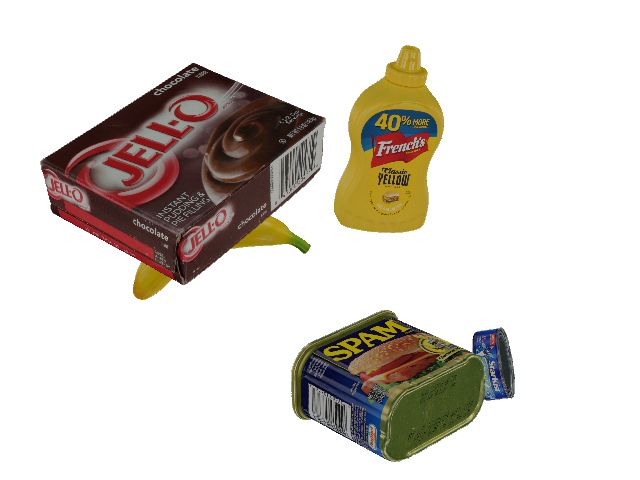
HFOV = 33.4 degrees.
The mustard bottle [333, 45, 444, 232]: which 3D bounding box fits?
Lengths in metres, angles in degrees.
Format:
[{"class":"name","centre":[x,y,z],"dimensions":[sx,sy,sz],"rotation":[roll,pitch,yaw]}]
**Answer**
[{"class":"mustard bottle","centre":[0.074,-0.103,1.082],"dimensions":[0.096,0.192,0.058],"rotation":[3,27,-13]}]

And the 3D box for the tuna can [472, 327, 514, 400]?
[{"class":"tuna can","centre":[0.209,0.149,1.288],"dimensions":[0.034,0.086,0.086],"rotation":[-10,-3,18]}]

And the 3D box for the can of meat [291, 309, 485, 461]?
[{"class":"can of meat","centre":[0.046,0.095,0.699],"dimensions":[0.101,0.057,0.084],"rotation":[-20,29,-39]}]

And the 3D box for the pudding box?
[{"class":"pudding box","centre":[-0.065,-0.037,0.528],"dimensions":[0.090,0.039,0.113],"rotation":[26,46,26]}]

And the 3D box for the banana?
[{"class":"banana","centre":[-0.113,0.010,1.056],"dimensions":[0.198,0.069,0.037],"rotation":[-15,22,20]}]
